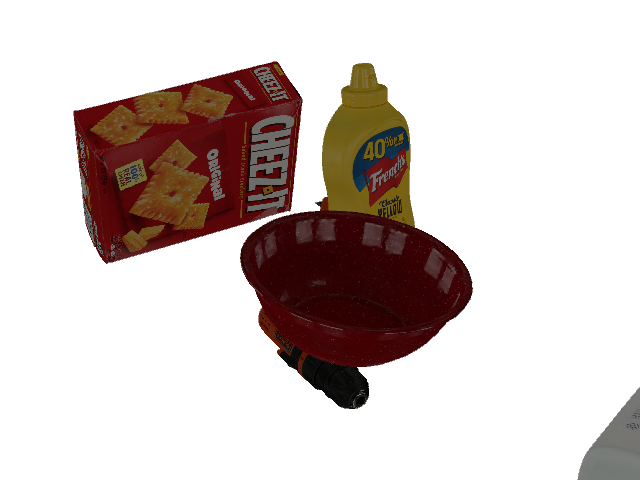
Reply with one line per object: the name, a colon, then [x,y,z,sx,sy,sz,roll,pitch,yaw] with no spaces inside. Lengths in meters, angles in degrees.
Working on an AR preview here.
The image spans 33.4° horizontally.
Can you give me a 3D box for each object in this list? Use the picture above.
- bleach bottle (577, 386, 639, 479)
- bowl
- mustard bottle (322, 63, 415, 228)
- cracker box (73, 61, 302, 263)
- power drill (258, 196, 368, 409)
bleach bottle: [0.245,0.102,0.630,0.103,0.068,0.250,19,30,32]
bowl: [0.022,0.040,0.747,0.162,0.055,0.162,6,29,-3]
mustard bottle: [0.043,-0.064,0.962,0.058,0.192,0.096,16,29,42]
cracker box: [-0.130,-0.075,1.071,0.213,0.072,0.164,-17,-37,-20]
power drill: [0.018,0.062,1.130,0.057,0.188,0.185,12,19,-42]
